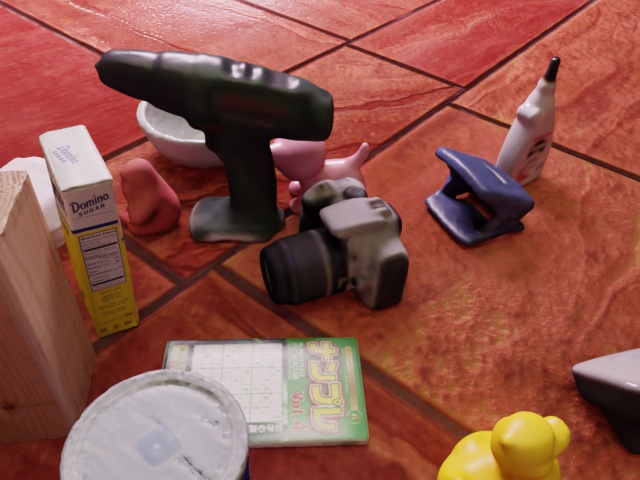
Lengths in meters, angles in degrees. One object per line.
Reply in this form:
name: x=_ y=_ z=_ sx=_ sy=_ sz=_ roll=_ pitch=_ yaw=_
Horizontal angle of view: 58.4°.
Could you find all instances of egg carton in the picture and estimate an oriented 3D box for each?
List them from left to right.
egg carton: x=-0.317 y=-0.030 z=0.621 sx=0.107 sy=0.069 sz=0.150 roll=14 pitch=43 yaw=11

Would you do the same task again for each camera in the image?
camera: x=0.005 y=0.002 z=0.585 sx=0.137 sy=0.101 sz=0.142 roll=-15 pitch=45 yaw=-19

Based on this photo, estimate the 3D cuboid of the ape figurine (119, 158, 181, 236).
ape figurine: x=-0.197 y=-0.051 z=0.636 sx=0.076 sy=0.092 sz=0.078 roll=3 pitch=42 yaw=0

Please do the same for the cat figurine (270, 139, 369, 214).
cat figurine: x=-0.003 y=-0.092 z=0.676 sx=0.128 sy=0.118 sz=0.067 roll=0 pitch=42 yaw=-4

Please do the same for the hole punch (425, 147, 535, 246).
hole punch: x=0.190 y=-0.062 z=0.676 sx=0.101 sy=0.091 sz=0.108 roll=-16 pitch=45 yaw=-20

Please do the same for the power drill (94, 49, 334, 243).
power drill: x=-0.102 y=-0.097 z=0.607 sx=0.229 sy=0.208 sz=0.075 roll=-1 pitch=42 yaw=-5

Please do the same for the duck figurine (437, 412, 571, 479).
duck figurine: x=0.140 y=0.164 z=0.425 sx=0.105 sy=0.086 sz=0.077 roll=-15 pitch=45 yaw=-19

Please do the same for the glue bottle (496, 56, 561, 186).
glue bottle: x=0.265 y=-0.145 z=0.712 sx=0.078 sy=0.173 sz=0.037 roll=-27 pitch=50 yaw=-30

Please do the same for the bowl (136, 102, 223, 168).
bowl: x=-0.151 y=-0.144 z=0.756 sx=0.167 sy=0.075 sz=0.167 roll=2 pitch=42 yaw=-2

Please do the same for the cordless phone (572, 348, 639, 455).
cordless phone: x=0.302 y=0.079 z=0.457 sx=0.148 sy=0.185 sz=0.094 roll=-11 pitch=44 yaw=-15
